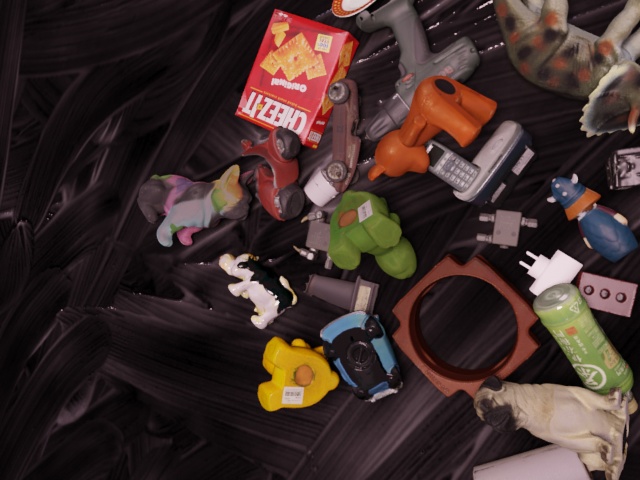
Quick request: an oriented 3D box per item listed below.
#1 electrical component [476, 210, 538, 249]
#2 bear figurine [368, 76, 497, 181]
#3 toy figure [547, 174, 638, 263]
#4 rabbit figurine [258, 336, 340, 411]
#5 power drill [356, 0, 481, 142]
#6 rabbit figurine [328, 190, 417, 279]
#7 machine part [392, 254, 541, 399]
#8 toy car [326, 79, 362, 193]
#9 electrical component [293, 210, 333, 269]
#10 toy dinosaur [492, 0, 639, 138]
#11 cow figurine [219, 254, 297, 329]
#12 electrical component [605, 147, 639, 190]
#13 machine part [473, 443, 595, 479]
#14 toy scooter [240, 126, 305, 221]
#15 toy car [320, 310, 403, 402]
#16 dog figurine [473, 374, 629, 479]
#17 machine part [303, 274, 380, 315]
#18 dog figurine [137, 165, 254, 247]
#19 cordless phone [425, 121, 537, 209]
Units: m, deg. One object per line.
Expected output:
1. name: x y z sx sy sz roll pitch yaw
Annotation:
1. electrical component: 0.310 -0.017 0.889 0.094 0.021 0.063 7 93 21
2. bear figurine: 0.170 -0.159 0.867 0.132 0.120 0.195 36 135 9
3. toy figure: 0.417 -0.036 0.828 0.064 0.057 0.154 -38 72 11
4. rabbit figurine: -0.044 0.223 0.974 0.162 0.173 0.121 -2 90 -22
5. power drill: 0.140 -0.309 0.930 0.232 0.086 0.207 -29 75 18
6. rabbit figurine: 0.094 0.002 0.920 0.121 0.170 0.159 -38 35 16
7. machine part: 0.239 0.138 0.884 0.201 0.087 0.201 46 106 14
8. toy car: 0.047 -0.186 0.961 0.053 0.089 0.202 1 90 19
9. electrical component: -0.001 -0.004 1.004 0.078 0.045 0.102 21 98 22
10. toy dinosaur: 0.375 -0.289 0.820 0.405 0.131 0.192 35 102 25
11. cow figurine: -0.122 0.079 1.041 0.098 0.068 0.167 -39 79 12
12. electrical component: 0.487 -0.106 0.768 0.134 0.115 0.058 -5 92 22
13. machine part: 0.335 0.375 0.848 0.243 0.079 0.079 -27 80 19
14. toy scooter: -0.095 -0.129 1.012 0.135 0.075 0.183 20 124 33
15. toy car: 0.080 0.192 0.938 0.109 0.103 0.161 -31 93 17
16. dog figurine: 0.341 0.265 0.794 0.191 0.172 0.121 2 50 39
17. machine part: 0.039 0.097 0.992 0.139 0.039 0.084 11 103 20
18. dog figurine: -0.237 -0.093 1.071 0.219 0.108 0.191 -37 74 14
19. cordless phone: 0.247 -0.149 0.893 0.184 0.088 0.146 43 106 36
